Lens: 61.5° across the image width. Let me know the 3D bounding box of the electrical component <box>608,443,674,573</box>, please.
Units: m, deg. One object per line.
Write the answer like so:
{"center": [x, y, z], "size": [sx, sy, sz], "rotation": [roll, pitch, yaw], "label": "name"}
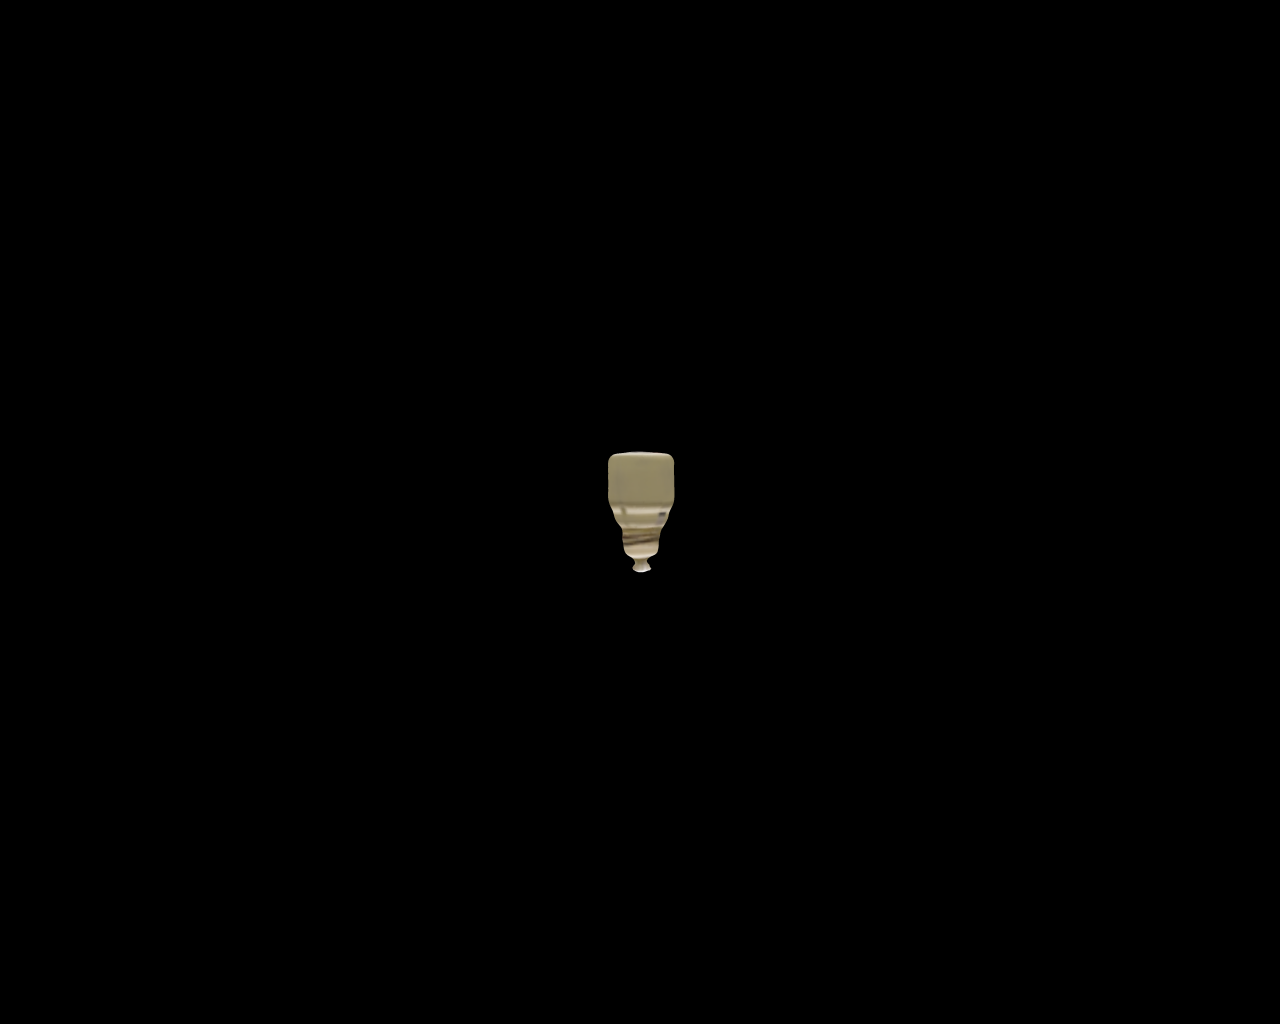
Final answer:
{"center": [0.001, -0.003, 0.650], "size": [0.040, 0.078, 0.040], "rotation": [0, 2, 0], "label": "electrical component"}
